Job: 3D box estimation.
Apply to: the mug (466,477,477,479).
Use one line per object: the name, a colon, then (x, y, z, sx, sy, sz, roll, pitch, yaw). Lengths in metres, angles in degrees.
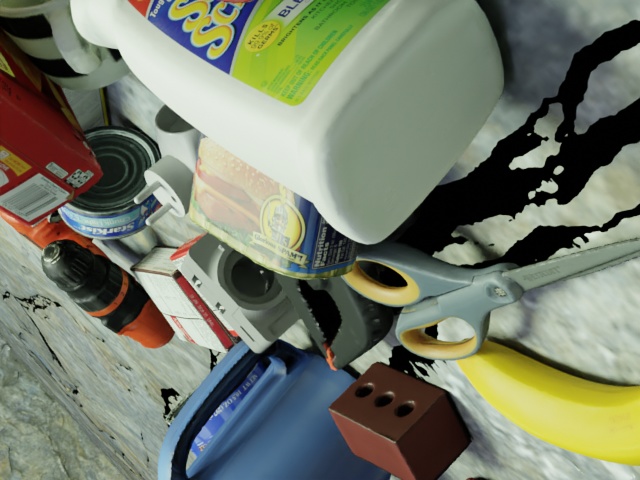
mug: (0.110, 0.215, 0.741, 0.081, 0.093, 0.117, 48, 130, 15)

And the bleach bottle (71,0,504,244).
bleach bottle: (-0.044, -0.090, 0.480, 0.251, 0.102, 0.068, 29, 161, 40)

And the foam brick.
foam brick: (0.054, 0.126, 0.730, 0.078, 0.053, 0.051, 16, 142, 53)

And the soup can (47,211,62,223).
soup can: (-0.247, -0.075, 0.948, 0.102, 0.068, 0.069, 48, 159, 3)

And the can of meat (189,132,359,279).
can of meat: (-0.019, -0.037, 0.537, 0.102, 0.057, 0.084, 31, 120, 38)

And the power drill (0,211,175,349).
power drill: (-0.236, 0.017, 1.031, 0.188, 0.057, 0.184, 42, 175, 38)

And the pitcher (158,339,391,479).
pitcher: (-0.058, 0.201, 0.810, 0.149, 0.242, 0.145, 36, 154, 15)

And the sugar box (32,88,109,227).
sugar box: (-0.211, -0.086, 0.827, 0.048, 0.093, 0.176, 45, 158, 10)

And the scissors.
scissors: (0.070, 0.012, 0.513, 0.096, 0.016, 0.202, 34, 152, -1)

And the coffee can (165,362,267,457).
coffee can: (-0.058, 0.185, 0.978, 0.140, 0.102, 0.103, 51, 159, -5)

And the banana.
banana: (0.133, 0.076, 0.520, 0.198, 0.037, 0.069, -17, 94, 65)

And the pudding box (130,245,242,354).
pudding box: (-0.115, 0.051, 0.950, 0.090, 0.039, 0.114, 57, 155, -18)

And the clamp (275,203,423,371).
clamp: (-0.004, 0.001, 0.650, 0.165, 0.036, 0.210, 38, 153, 29)

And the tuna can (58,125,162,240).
tuna can: (-0.159, -0.045, 0.806, 0.086, 0.086, 0.034, 40, 155, 22)

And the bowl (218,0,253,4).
bowl: (-0.047, -0.174, 0.403, 0.162, 0.055, 0.162, 40, 155, 24)

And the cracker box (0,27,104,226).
cracker box: (-0.229, -0.131, 0.650, 0.214, 0.072, 0.164, 61, -175, 22)

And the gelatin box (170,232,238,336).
gelatin box: (-0.076, 0.035, 0.858, 0.089, 0.030, 0.073, 52, 160, -8)
